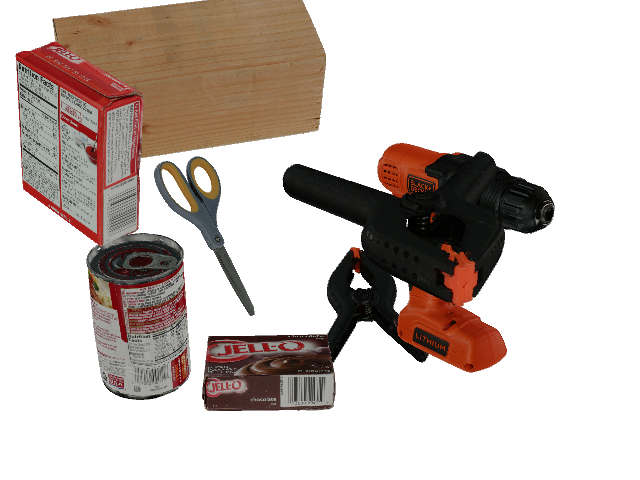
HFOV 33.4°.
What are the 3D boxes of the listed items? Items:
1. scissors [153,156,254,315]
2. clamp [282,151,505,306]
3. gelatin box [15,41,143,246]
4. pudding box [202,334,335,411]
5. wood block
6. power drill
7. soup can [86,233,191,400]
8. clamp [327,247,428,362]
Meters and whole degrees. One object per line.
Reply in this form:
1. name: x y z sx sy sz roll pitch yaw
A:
1. scissors: -0.118 -0.016 1.244 0.016 0.201 0.096 -27 16 42
2. clamp: 0.058 -0.015 0.734 0.164 0.036 0.210 -3 25 -2
3. gelatin box: -0.130 -0.053 0.579 0.073 0.089 0.030 32 40 30
4. pudding box: -0.046 0.115 0.940 0.113 0.039 0.090 1 18 -4
5. wood block: -0.108 -0.136 0.887 0.206 0.090 0.091 -10 -37 -14
6. power drill: 0.125 0.016 0.933 0.057 0.188 0.185 -18 27 -34
7. soup can: -0.129 0.055 0.771 0.068 0.102 0.068 0 28 0
8. clamp: 0.060 0.077 1.194 0.120 0.171 0.039 5 -43 -2
